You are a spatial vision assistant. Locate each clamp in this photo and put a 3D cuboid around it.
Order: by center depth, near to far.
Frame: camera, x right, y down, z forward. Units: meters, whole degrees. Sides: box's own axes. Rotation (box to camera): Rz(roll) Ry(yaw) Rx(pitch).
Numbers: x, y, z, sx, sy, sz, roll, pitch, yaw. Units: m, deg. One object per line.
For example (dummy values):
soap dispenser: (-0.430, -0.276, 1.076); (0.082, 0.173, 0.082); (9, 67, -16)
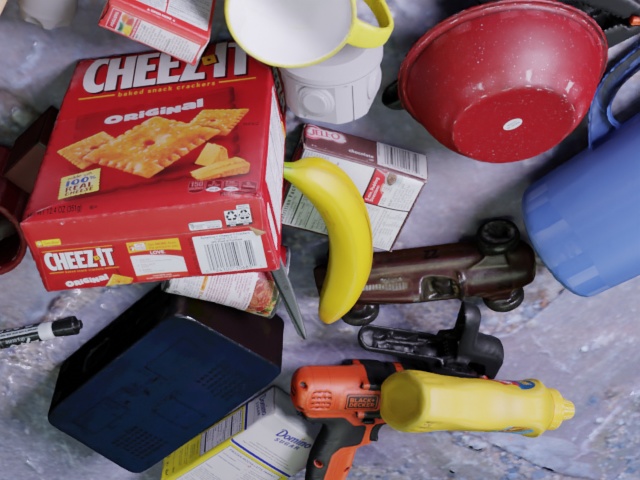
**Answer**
clamp: (0.141, -0.173, 0.792); (0.210, 0.036, 0.164); (-7, 138, 7)
clamp: (0.114, 0.103, 1.016); (0.120, 0.039, 0.171); (-6, 152, 24)

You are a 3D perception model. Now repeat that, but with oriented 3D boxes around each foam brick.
foam brick: (-0.213, -0.062, 0.889); (0.078, 0.053, 0.051); (37, 123, -27)

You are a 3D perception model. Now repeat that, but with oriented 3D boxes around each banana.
banana: (0.011, -0.003, 0.898); (0.070, 0.037, 0.198); (-6, 133, 15)

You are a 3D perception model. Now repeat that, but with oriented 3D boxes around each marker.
marker: (-0.291, 0.094, 1.052); (0.121, 0.020, 0.020); (-12, 131, 10)

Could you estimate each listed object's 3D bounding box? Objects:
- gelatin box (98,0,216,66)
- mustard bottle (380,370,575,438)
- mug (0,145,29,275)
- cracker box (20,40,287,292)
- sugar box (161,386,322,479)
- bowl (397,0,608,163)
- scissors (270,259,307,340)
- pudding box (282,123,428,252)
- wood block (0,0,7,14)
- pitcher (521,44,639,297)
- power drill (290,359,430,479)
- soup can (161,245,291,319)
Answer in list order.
gelatin box: (-0.113, -0.172, 0.763); (0.073, 0.089, 0.030); (21, 132, -18)
mustard bottle: (0.161, 0.159, 1.023); (0.191, 0.058, 0.096); (7, 169, -23)
mug: (-0.274, -0.027, 0.900); (0.117, 0.081, 0.093); (6, 132, -5)
cracker box: (-0.111, -0.063, 0.779); (0.164, 0.213, 0.072); (-6, 130, 5)
sugar box: (-0.080, 0.233, 1.159); (0.176, 0.048, 0.093); (-36, 123, 24)
bowl: (0.141, -0.106, 0.804); (0.162, 0.055, 0.162); (-3, 148, -2)
scissors: (-0.067, -0.008, 0.913); (0.096, 0.016, 0.202); (0, 109, 17)
pudding box: (0.025, -0.043, 0.913); (0.113, 0.039, 0.090); (15, 132, -10)
wood block: (-0.238, -0.218, 0.722); (0.090, 0.091, 0.206); (24, 128, -21)
pitcher: (0.280, -0.062, 0.847); (0.243, 0.149, 0.144); (-33, 139, 30)
power drill: (0.051, 0.209, 1.096); (0.184, 0.057, 0.188); (3, 113, -13)
soup can: (-0.085, 0.026, 0.957); (0.102, 0.068, 0.069); (15, 130, -12)
